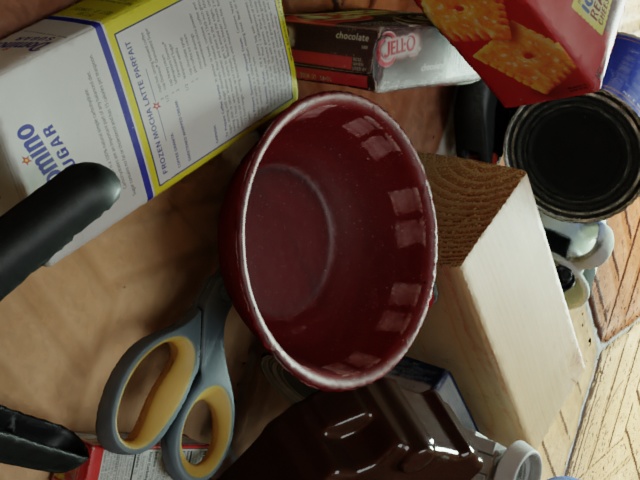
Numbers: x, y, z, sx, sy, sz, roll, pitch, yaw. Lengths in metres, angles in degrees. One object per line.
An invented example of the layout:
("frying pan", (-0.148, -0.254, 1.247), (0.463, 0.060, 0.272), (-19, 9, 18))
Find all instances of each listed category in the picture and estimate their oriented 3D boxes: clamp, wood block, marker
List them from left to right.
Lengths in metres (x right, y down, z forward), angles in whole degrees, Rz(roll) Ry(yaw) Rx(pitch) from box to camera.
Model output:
("clamp", (-0.175, 0.063, 0.433), (0.209, 0.036, 0.165), (-20, 132, -33))
("wood block", (0.110, 0.047, 0.753), (0.090, 0.090, 0.206), (-52, 136, -27))
("clamp", (0.121, -0.132, 0.748), (0.120, 0.039, 0.171), (10, 91, -56))
("marker", (0.163, 0.047, 0.815), (0.020, 0.020, 0.121), (-54, 177, -25))

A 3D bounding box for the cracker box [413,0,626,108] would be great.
("cracker box", (0.090, -0.200, 0.555), (0.213, 0.072, 0.164), (42, 60, -35))

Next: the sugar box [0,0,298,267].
("sugar box", (-0.087, -0.072, 0.511), (0.176, 0.048, 0.093), (-36, 128, -35))

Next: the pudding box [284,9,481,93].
("pudding box", (0.030, -0.110, 0.607), (0.113, 0.090, 0.039), (-14, 113, -49))

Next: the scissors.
("scissors", (-0.051, 0.049, 0.591), (0.201, 0.016, 0.096), (-54, 128, -38))

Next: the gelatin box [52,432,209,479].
("gelatin box", (-0.103, 0.141, 0.568), (0.089, 0.030, 0.073), (12, 90, -51))

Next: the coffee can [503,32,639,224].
("coffee can", (0.203, -0.086, 0.786), (0.140, 0.103, 0.103), (-45, 135, -55))

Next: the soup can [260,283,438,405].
("soup can", (0.018, 0.055, 0.660), (0.102, 0.069, 0.068), (-51, 135, -26))

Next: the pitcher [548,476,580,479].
("pitcher", (0.261, 0.315, 0.895), (0.144, 0.243, 0.149), (-54, 142, -30))

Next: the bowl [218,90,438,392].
("bowl", (-0.004, 0.001, 0.588), (0.161, 0.055, 0.162), (1, 88, -47))
